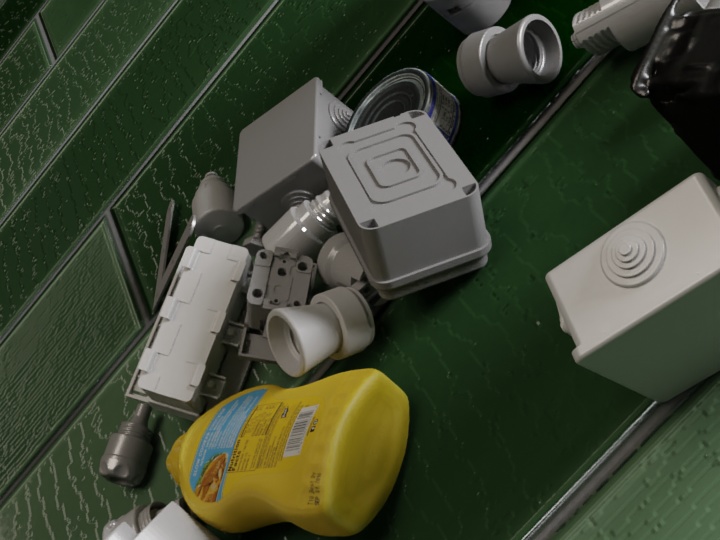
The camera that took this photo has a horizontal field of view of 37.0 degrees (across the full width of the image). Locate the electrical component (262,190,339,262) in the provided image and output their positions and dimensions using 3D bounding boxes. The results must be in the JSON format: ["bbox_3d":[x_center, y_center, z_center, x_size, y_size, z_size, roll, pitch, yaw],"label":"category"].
[{"bbox_3d":[-0.035,-0.031,0.776,0.078,0.040,0.040,-44,37,16],"label":"electrical component"}]

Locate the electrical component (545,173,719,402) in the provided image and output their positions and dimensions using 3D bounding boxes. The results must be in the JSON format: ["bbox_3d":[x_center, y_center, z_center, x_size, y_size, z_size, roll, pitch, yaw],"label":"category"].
[{"bbox_3d":[0.144,0.010,0.484,0.100,0.100,0.048,-37,52,25],"label":"electrical component"}]

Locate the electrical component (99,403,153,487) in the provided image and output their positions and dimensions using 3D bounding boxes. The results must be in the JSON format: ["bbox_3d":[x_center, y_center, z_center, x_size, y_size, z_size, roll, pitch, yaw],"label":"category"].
[{"bbox_3d":[-0.172,0.130,0.813,0.035,0.035,0.061,-15,50,43],"label":"electrical component"}]

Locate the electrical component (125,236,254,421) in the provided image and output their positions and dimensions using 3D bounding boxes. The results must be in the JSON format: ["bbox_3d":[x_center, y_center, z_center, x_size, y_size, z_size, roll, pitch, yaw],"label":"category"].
[{"bbox_3d":[-0.114,0.043,0.778,0.079,0.063,0.121,15,70,11],"label":"electrical component"}]

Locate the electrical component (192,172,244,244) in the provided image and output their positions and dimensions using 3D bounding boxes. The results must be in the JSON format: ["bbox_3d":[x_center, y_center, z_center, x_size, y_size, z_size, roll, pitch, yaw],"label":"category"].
[{"bbox_3d":[-0.120,-0.054,0.893,0.040,0.040,0.078,-41,38,20],"label":"electrical component"}]

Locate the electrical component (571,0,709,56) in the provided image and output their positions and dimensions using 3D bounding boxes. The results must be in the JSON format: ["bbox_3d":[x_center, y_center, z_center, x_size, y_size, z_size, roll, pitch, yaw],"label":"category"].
[{"bbox_3d":[0.162,-0.154,0.639,0.081,0.043,0.043,-24,46,37],"label":"electrical component"}]

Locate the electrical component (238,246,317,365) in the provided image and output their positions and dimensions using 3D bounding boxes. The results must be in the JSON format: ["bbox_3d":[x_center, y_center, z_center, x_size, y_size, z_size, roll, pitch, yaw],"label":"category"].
[{"bbox_3d":[-0.055,0.021,0.729,0.063,0.042,0.081,98,-179,-59],"label":"electrical component"}]

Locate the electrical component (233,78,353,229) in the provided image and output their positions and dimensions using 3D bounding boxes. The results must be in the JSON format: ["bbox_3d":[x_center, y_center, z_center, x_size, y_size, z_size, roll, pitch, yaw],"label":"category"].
[{"bbox_3d":[-0.048,-0.084,0.826,0.100,0.048,0.099,-30,43,32],"label":"electrical component"}]

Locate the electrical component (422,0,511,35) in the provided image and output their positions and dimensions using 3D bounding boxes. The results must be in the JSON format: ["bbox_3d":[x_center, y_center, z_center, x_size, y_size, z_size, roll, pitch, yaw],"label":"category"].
[{"bbox_3d":[0.077,-0.203,0.775,0.055,0.047,0.055,-30,43,32],"label":"electrical component"}]

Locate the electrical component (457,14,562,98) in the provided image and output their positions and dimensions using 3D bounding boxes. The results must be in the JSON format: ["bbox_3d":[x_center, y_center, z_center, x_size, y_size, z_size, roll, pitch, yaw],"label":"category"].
[{"bbox_3d":[0.097,-0.138,0.702,0.055,0.045,0.045,-6,58,48],"label":"electrical component"}]

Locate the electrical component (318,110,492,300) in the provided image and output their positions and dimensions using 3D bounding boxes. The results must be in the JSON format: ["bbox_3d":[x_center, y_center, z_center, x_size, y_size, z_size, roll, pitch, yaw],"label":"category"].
[{"bbox_3d":[0.027,-0.042,0.673,0.078,0.057,0.113,-20,38,-6],"label":"electrical component"}]

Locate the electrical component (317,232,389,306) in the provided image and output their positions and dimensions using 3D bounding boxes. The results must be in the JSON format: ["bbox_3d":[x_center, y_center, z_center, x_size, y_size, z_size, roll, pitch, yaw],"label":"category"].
[{"bbox_3d":[0.000,0.000,0.711,0.046,0.040,0.040,29,86,49],"label":"electrical component"}]

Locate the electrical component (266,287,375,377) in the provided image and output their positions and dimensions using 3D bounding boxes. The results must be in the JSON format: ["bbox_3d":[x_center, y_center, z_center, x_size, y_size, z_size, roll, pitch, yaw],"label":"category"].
[{"bbox_3d":[-0.025,0.038,0.678,0.045,0.055,0.045,34,134,45],"label":"electrical component"}]

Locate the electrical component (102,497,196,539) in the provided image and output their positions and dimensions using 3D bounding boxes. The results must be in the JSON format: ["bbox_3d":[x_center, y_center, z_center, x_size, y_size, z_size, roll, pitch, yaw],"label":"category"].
[{"bbox_3d":[-0.140,0.178,0.730,0.062,0.048,0.048,-37,39,14],"label":"electrical component"}]

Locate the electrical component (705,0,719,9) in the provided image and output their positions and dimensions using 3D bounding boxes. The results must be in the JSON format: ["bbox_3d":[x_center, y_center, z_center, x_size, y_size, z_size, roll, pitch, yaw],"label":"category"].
[{"bbox_3d":[0.210,-0.145,0.584,0.061,0.035,0.035,-56,35,-3],"label":"electrical component"}]

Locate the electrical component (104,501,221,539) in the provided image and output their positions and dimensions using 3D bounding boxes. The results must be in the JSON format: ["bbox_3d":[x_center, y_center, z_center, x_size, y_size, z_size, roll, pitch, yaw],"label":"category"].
[{"bbox_3d":[-0.138,0.189,0.657,0.108,0.060,0.108,-45,-2,-2],"label":"electrical component"}]
